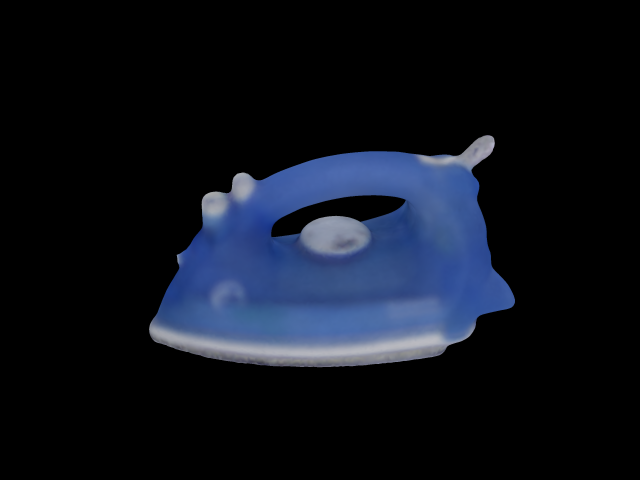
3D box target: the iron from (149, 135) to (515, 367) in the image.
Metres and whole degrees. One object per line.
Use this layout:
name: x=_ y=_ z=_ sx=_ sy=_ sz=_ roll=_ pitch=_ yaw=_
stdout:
iron: x=0.004 y=0.001 z=0.400 sx=0.258 sy=0.141 sz=0.118 roll=-6 pitch=32 yaw=-9
